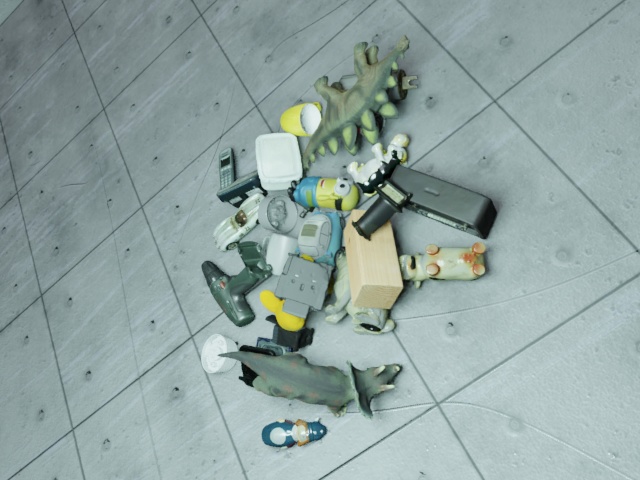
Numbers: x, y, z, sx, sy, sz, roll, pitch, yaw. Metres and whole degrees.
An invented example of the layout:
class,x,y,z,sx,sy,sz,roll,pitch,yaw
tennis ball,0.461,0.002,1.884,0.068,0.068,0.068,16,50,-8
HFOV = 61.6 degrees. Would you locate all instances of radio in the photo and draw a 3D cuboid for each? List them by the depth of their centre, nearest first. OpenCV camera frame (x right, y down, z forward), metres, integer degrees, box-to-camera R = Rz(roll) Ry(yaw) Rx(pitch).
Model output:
class,x,y,z,sx,sy,sz,roll,pitch,yaw
radio,0.269,-0.083,1.189,0.230,0.131,0.073,28,89,32

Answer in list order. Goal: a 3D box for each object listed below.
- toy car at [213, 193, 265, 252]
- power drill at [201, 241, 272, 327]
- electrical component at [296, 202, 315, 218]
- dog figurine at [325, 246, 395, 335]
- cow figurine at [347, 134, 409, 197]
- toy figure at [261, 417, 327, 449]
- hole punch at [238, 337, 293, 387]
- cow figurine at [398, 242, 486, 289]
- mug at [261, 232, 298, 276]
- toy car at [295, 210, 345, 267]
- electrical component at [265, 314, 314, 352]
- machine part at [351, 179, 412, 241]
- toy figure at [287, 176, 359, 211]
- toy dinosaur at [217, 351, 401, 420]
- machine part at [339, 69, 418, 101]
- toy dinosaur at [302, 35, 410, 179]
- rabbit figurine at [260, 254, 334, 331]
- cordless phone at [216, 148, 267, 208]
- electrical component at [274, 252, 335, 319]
class,x,y,z,sx,sy,sz,roll,pitch,yaw
toy car,-0.220,-0.047,1.491,0.202,0.056,0.074,-40,60,12
power drill,-0.224,0.095,1.405,0.207,0.086,0.232,-47,62,30
electrical component,-0.036,-0.105,1.430,0.063,0.021,0.094,33,92,33
dog figurine,0.105,0.110,1.247,0.172,0.121,0.190,22,64,-1
cow figurine,0.159,-0.184,1.321,0.167,0.068,0.098,-36,66,18
toy figure,-0.060,0.448,1.244,0.155,0.058,0.064,-13,107,23
hole punch,-0.128,0.303,1.322,0.142,0.092,0.115,4,105,27
cow figurine,0.258,0.055,1.171,0.195,0.127,0.085,-4,73,13
mug,-0.109,0.036,1.391,0.110,0.080,0.107,13,90,26
toy car,-0.003,-0.004,1.332,0.109,0.102,0.161,8,80,30
electrical component,-0.083,0.224,1.311,0.119,0.075,0.047,15,105,29
machine part,0.128,-0.065,1.161,0.084,0.039,0.139,40,87,22
toy figure,0.011,-0.118,1.359,0.180,0.089,0.082,1,66,23
toy dinosaur,-0.029,0.298,1.153,0.405,0.192,0.131,11,68,-5
machine part,0.137,-0.395,1.397,0.243,0.079,0.079,2,75,29
toy dinosaur,0.067,-0.314,1.314,0.471,0.105,0.198,-38,71,45
rabbit figurine,-0.068,0.137,1.293,0.162,0.121,0.173,-12,52,33
cordless phone,-0.226,-0.198,1.531,0.147,0.088,0.184,-23,60,21
electrical component,-0.038,0.106,1.209,0.115,0.058,0.134,16,81,3
